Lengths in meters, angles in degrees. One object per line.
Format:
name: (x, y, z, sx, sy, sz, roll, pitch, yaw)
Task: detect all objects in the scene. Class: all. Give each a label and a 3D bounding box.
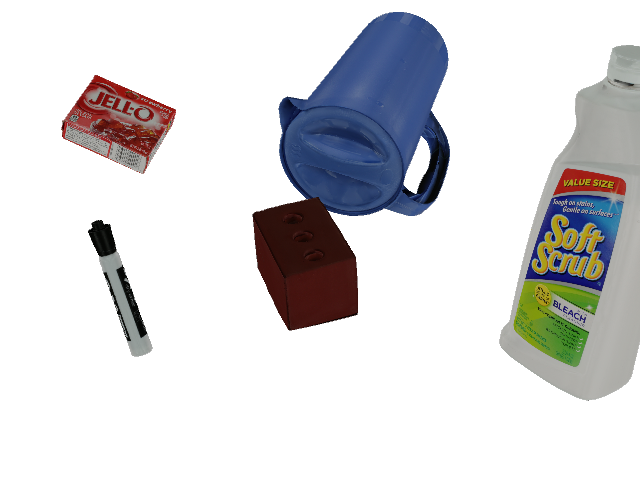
foam brick: (-0.011, 0.016, 0.751, 0.053, 0.051, 0.078, -14, 40, -15)
gelatin box: (-0.196, -0.114, 1.037, 0.089, 0.073, 0.030, 24, -41, -2)
bleach bottle: (0.191, -0.015, 0.747, 0.067, 0.251, 0.103, -19, 37, -32)
pitcher: (0.066, -0.140, 1.149, 0.145, 0.149, 0.242, 3, 38, 23)
marker: (-0.168, 0.040, 0.892, 0.020, 0.121, 0.020, -14, 18, 5)
